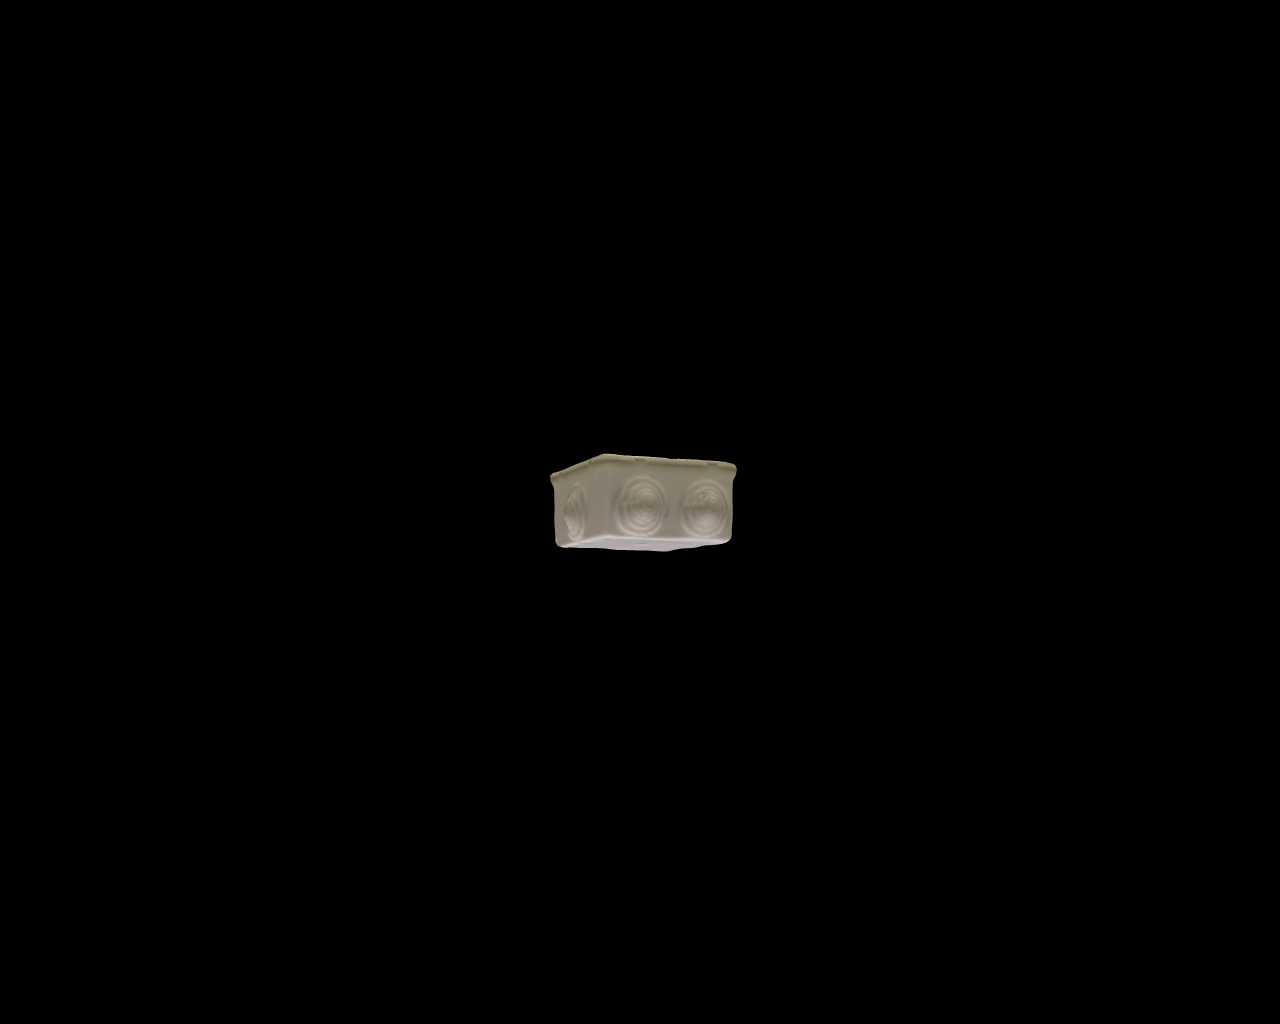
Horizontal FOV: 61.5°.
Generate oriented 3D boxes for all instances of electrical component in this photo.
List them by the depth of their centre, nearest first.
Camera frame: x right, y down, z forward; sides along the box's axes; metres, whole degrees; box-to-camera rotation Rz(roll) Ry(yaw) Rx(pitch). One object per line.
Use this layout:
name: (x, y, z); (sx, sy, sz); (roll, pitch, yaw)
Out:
electrical component: (0.001, -0.003, 0.650); (0.100, 0.048, 0.099); (3, -7, -26)
